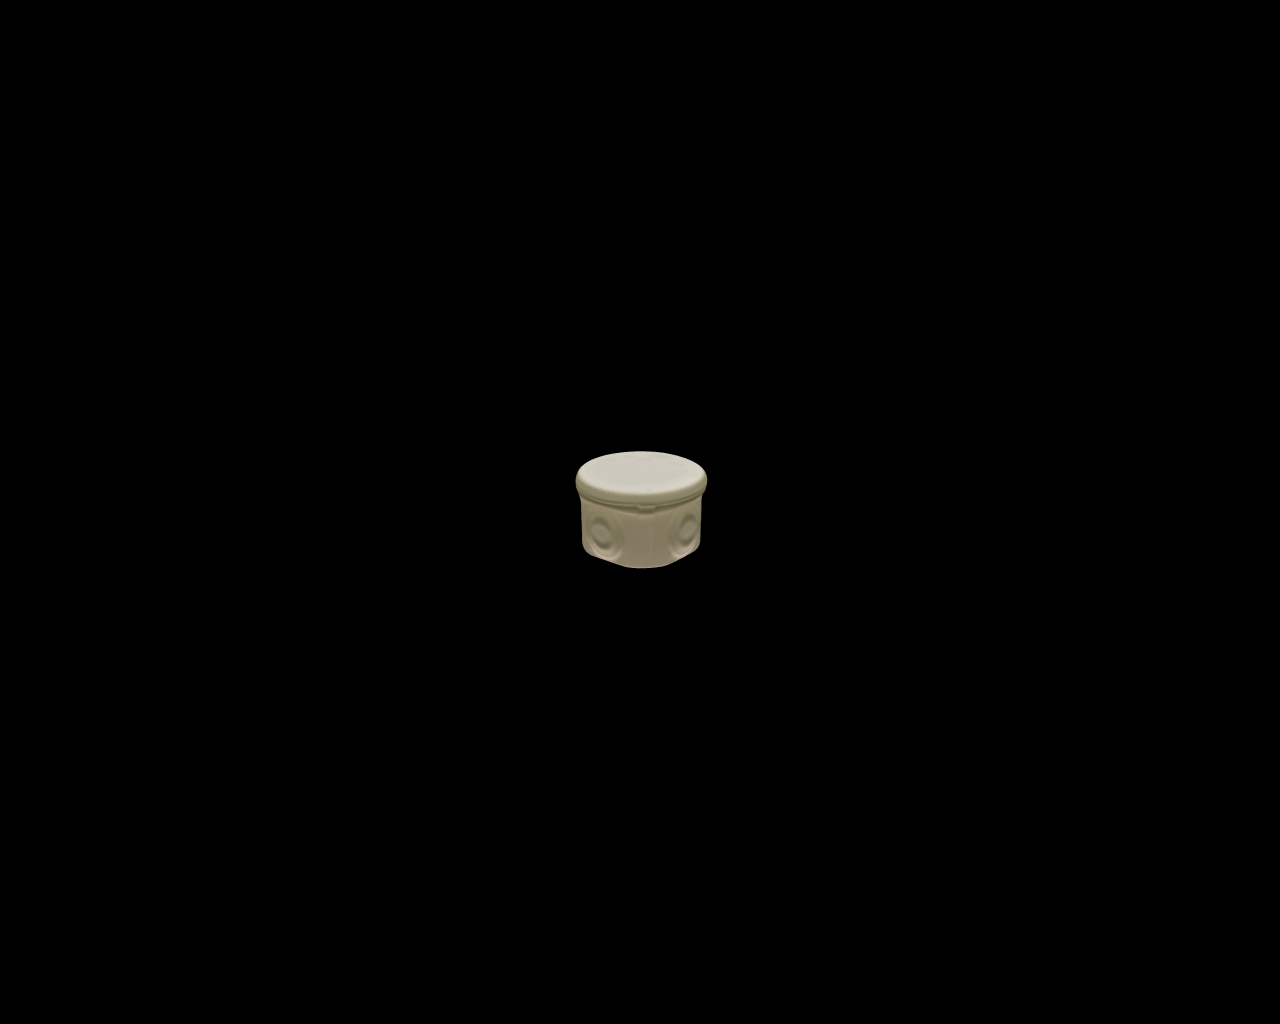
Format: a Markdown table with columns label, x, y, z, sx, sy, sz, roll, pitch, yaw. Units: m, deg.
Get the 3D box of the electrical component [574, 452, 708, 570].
| label | x | y | z | sx | sy | sz | roll | pitch | yaw |
| --- | --- | --- | --- | --- | --- | --- | --- | --- | --- |
| electrical component | 0.001 | -0.003 | 0.650 | 0.080 | 0.050 | 0.080 | 0 | 22 | 0 |
